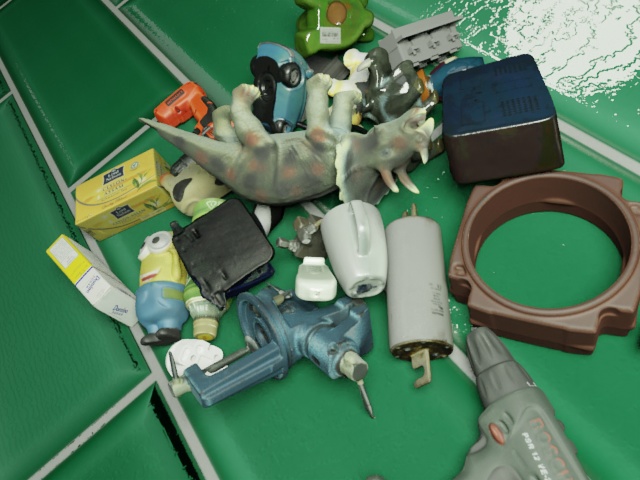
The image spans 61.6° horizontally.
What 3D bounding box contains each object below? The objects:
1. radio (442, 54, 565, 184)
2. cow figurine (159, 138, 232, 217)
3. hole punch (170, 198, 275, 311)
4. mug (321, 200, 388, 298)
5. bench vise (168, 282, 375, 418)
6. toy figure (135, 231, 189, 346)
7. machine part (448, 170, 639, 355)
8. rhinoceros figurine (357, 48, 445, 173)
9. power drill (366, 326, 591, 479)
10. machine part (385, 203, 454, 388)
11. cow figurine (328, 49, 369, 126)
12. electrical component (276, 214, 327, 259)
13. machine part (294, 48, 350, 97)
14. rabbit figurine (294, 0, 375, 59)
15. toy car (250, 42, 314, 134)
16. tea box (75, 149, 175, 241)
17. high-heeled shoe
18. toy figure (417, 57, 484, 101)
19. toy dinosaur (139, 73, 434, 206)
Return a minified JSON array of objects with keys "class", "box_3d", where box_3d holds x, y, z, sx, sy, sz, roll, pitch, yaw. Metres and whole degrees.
[{"class":"radio","box_3d":[0.232,-0.164,0.710,0.131,0.073,0.230,-10,32,19]},{"class":"cow figurine","box_3d":[-0.160,-0.112,0.894,0.195,0.085,0.127,-38,47,-4]},{"class":"hole punch","box_3d":[-0.131,0.020,0.750,0.116,0.092,0.142,-32,78,-10]},{"class":"mug","box_3d":[0.051,0.010,0.666,0.081,0.109,0.107,-4,54,-12]},{"class":"bench vise","box_3d":[-0.060,0.138,0.652,0.240,0.128,0.224,-23,40,-27]},{"class":"toy figure","box_3d":[-0.237,0.071,0.821,0.082,0.089,0.180,-10,65,4]},{"class":"machine part","box_3d":[0.264,0.017,0.628,0.201,0.087,0.201,11,67,28]},{"class":"rhinoceros figurine","box_3d":[0.116,-0.194,0.798,0.112,0.073,0.190,-16,86,35]},{"class":"power drill","box_3d":[0.155,0.228,0.560,0.207,0.085,0.232,-29,54,-4]},{"class":"machine part","box_3d":[0.121,0.059,0.670,0.079,0.079,0.243,-10,56,18]},{"class":"cow figurine","box_3d":[0.064,-0.232,0.882,0.098,0.068,0.167,16,69,24]},{"class":"electrical component","box_3d":[-0.001,-0.001,0.753,0.078,0.102,0.045,-52,43,16]},{"class":"machine part","box_3d":[-0.010,-0.304,0.973,0.139,0.039,0.084,32,82,33]},{"class":"rabbit figurine","box_3d":[0.017,-0.395,0.954,0.159,0.121,0.170,-14,20,-12]},{"class":"toy car","box_3d":[-0.054,-0.250,0.913,0.103,0.161,0.109,-15,31,-38]},{"class":"tea box","box_3d":[-0.350,-0.080,0.967,0.170,0.068,0.098,-26,55,9]},{"class":"high-heeled shoe","box_3d":[-0.010,-0.072,0.832,0.145,0.086,0.248,25,90,1]},{"class":"toy figure","box_3d":[0.181,-0.239,0.837,0.155,0.057,0.064,-12,62,18]},{"class":"toy dinosaur","box_3d":[-0.048,-0.113,0.743,0.405,0.131,0.192,-8,81,12]}]
